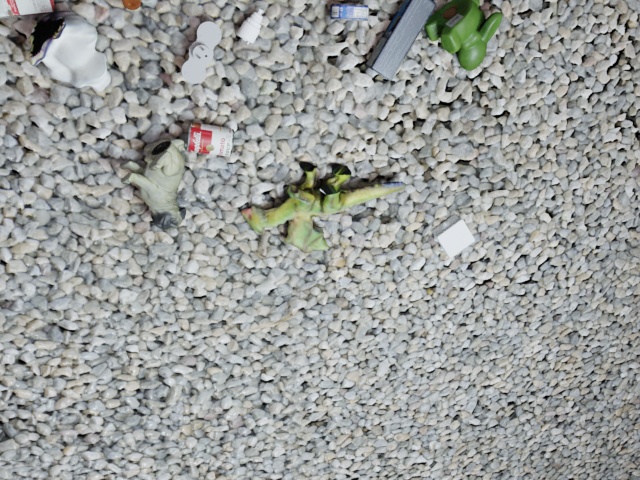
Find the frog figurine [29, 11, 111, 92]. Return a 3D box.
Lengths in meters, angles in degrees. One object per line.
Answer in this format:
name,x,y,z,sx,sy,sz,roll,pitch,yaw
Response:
frog figurine,-0.502,-0.386,1.063,0.137,0.124,0.158,-58,151,5

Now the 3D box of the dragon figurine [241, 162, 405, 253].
dragon figurine,0.004,-0.067,1.341,0.410,0.125,0.237,4,130,-15
